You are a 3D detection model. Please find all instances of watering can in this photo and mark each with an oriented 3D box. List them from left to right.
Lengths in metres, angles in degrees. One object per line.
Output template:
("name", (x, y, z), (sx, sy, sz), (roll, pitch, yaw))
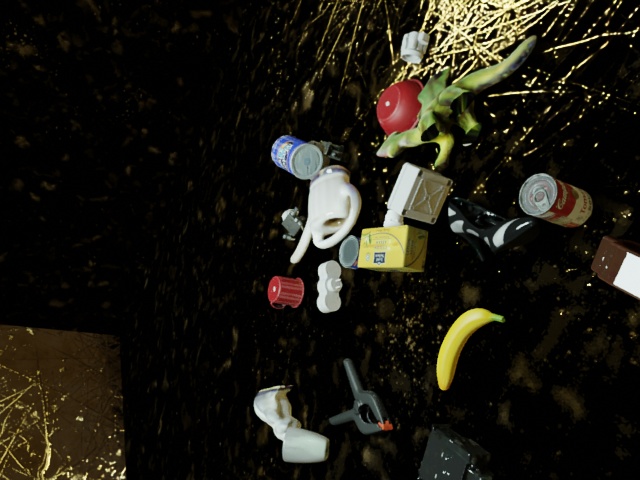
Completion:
("watering can", (0.004, -0.074, 1.467), (0.342, 0.103, 0.229), (-33, 49, 49))

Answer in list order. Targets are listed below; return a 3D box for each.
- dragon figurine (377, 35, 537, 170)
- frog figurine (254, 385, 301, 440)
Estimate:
("dragon figurine", (0.278, -0.314, 1.140), (0.404, 0.121, 0.249), (-46, 32, 26))
("frog figurine", (-0.116, 0.490, 1.422), (0.135, 0.123, 0.162), (91, 170, -70))
